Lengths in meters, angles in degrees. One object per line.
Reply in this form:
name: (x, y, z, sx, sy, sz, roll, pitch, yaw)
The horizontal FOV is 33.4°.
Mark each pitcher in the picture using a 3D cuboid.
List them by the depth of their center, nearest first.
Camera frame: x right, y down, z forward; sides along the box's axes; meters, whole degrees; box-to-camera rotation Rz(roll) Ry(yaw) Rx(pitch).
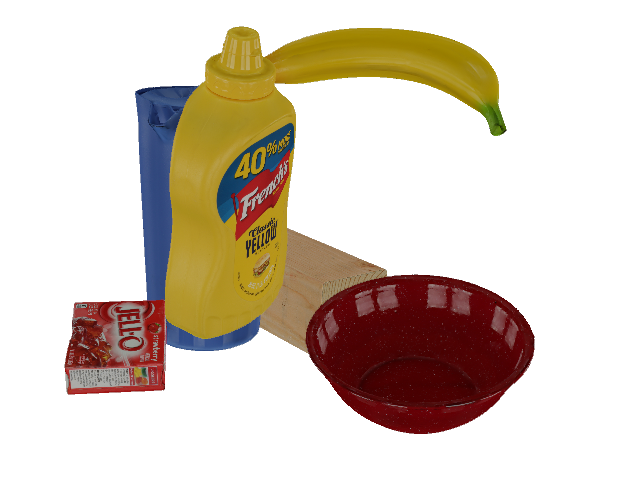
pitcher: (-0.103, -0.027, 1.020, 0.149, 0.243, 0.145, -3, 16, -20)

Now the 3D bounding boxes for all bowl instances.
bowl: (0.070, 0.089, 0.768, 0.162, 0.055, 0.162, -1, 31, 0)

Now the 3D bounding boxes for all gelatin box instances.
gelatin box: (-0.156, 0.080, 0.825, 0.073, 0.030, 0.089, -1, 31, -6)

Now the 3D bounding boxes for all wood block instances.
wood block: (-0.029, 0.052, 1.201, 0.090, 0.090, 0.206, -9, 21, -38)

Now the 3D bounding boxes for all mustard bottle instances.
mustard bottle: (-0.053, -0.039, 0.655, 0.058, 0.192, 0.096, 25, 37, 26)

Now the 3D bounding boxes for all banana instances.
banana: (0.051, -0.131, 0.803, 0.198, 0.069, 0.037, 14, -38, 17)
